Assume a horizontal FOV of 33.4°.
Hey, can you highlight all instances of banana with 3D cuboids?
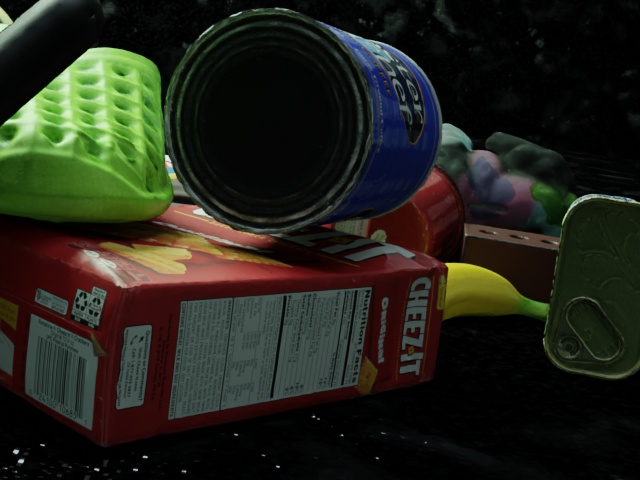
[{"bbox_3d":[0.079,0.039,0.661,0.070,0.037,0.197,13,11,32],"label":"banana"}]

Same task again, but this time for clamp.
[{"bbox_3d":[-0.171,-0.017,0.398,0.165,0.036,0.210,-15,40,31],"label":"clamp"}]

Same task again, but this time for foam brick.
[{"bbox_3d":[0.137,0.022,0.759,0.078,0.051,0.053,9,10,5],"label":"foam brick"}]

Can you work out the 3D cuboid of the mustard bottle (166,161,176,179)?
[{"bbox_3d":[-0.124,-0.040,0.893,0.191,0.058,0.096,6,8,-9],"label":"mustard bottle"}]

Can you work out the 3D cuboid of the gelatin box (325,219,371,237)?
[{"bbox_3d":[-0.004,0.001,0.657,0.030,0.089,0.073,4,10,-34],"label":"gelatin box"}]

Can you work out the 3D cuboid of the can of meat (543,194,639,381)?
[{"bbox_3d":[0.168,0.023,0.636,0.057,0.102,0.084,9,8,12],"label":"can of meat"}]

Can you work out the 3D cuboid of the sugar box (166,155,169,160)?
[{"bbox_3d":[-0.189,-0.057,0.980,0.176,0.048,0.093,3,12,-8],"label":"sugar box"}]

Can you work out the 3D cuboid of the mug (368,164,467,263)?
[{"bbox_3d":[0.041,-0.013,0.780,0.117,0.093,0.081,12,16,19],"label":"mug"}]

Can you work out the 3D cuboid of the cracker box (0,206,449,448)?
[{"bbox_3d":[-0.065,0.026,0.519,0.164,0.072,0.213,17,12,40],"label":"cracker box"}]

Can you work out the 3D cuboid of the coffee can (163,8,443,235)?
[{"bbox_3d":[-0.002,-0.058,0.543,0.103,0.103,0.140,11,8,18],"label":"coffee can"}]
